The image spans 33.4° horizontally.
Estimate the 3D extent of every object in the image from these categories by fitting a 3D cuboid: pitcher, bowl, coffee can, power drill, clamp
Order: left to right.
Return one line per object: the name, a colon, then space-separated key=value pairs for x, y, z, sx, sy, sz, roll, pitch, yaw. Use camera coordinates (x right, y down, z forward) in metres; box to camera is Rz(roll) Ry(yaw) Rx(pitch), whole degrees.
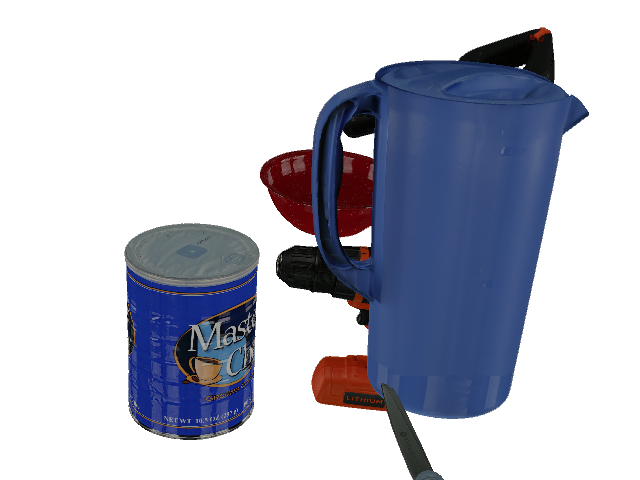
coffee can: x=-0.102 y=0.070 z=0.844 sx=0.103 sy=0.140 sz=0.103 roll=3 pitch=24 yaw=-1
bowl: x=0.010 y=-0.048 z=1.203 sx=0.162 sy=0.055 sz=0.162 roll=5 pitch=27 yaw=-3
power drill: x=0.040 y=0.083 z=1.030 sx=0.184 sy=0.188 sz=0.057 roll=8 pitch=42 yaw=-3
pitcher: x=0.085 y=-0.002 z=0.757 sx=0.149 sy=0.243 sz=0.144 roll=17 pitch=24 yaw=31
clamp: x=0.145 y=-0.123 z=0.932 sx=0.209 sy=0.036 sz=0.165 roll=-34 pitch=43 yaw=-24

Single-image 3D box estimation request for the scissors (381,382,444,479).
scissors: x=0.083 y=0.150 z=0.612 sx=0.096 sy=0.016 sz=0.201 roll=5 pitch=32 yaw=0
